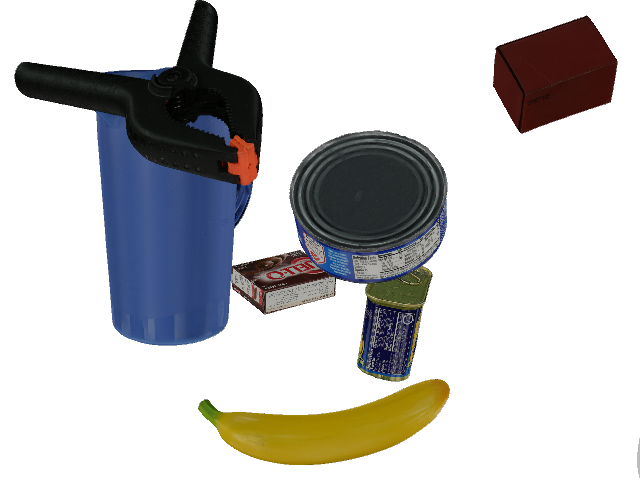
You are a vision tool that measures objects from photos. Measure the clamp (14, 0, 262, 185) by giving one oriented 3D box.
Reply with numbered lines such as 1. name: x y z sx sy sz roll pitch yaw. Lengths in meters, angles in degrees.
1. clamp: -0.097 -0.106 0.752 0.164 0.036 0.210 -32 48 -27

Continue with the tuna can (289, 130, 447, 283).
1. tuna can: 0.027 -0.019 0.590 0.086 0.086 0.034 0 -38 8

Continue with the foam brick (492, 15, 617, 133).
1. foam brick: 0.179 -0.127 0.818 0.078 0.051 0.053 -19 -30 -5

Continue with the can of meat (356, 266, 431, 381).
1. can of meat: 0.070 0.077 1.035 0.057 0.084 0.102 11 22 8

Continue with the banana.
1. banana: 0.010 0.136 0.803 0.197 0.069 0.037 -2 -44 -11

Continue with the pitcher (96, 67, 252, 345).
1. pitcher: -0.130 -0.036 0.977 0.149 0.243 0.145 0 15 -7

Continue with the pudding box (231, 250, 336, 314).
1. pudding box: -0.049 0.054 1.411 0.113 0.039 0.090 -15 27 -29

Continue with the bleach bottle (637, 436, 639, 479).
1. bleach bottle: 0.282 0.090 0.703 0.103 0.068 0.250 12 24 25
